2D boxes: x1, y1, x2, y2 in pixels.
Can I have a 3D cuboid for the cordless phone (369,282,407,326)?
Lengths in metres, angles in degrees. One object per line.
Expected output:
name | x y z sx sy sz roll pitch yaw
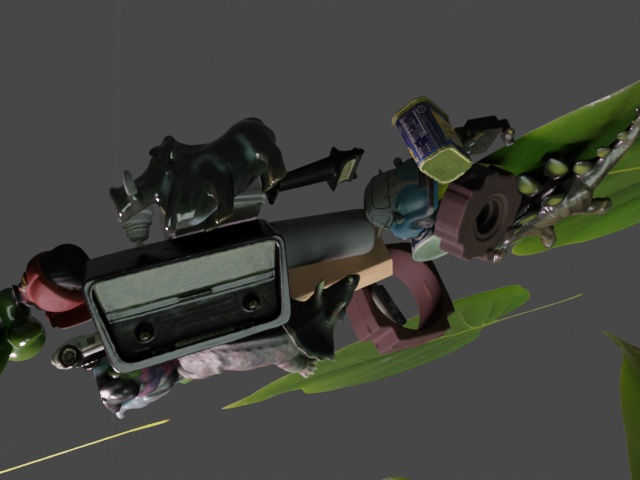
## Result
cordless phone | 0.109 0.144 1.154 0.089 0.147 0.184 -35 155 6

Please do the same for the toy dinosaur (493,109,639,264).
toy dinosaur | 0.474 -0.091 1.048 0.198 0.105 0.471 -2 144 -31

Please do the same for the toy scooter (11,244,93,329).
toy scooter | -0.339 0.071 0.719 0.135 0.075 0.183 -26 160 9

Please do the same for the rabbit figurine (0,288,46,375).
rabbit figurine | -0.454 0.133 0.738 0.159 0.121 0.170 -41 169 21

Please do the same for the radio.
radio | -0.153 0.064 0.649 0.230 0.073 0.131 -14 114 -17

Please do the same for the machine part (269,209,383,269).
machine part | -0.002 -0.003 0.850 0.243 0.079 0.079 -10 152 -25

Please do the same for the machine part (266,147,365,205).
machine part | -0.008 -0.087 0.724 0.139 0.039 0.084 -18 163 -14

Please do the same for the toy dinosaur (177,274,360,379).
toy dinosaur | -0.128 0.148 0.811 0.405 0.131 0.192 -10 157 2

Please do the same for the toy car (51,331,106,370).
toy car | -0.362 0.173 0.927 0.202 0.056 0.073 -22 162 2

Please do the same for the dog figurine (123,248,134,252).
dog figurine | -0.172 0.043 0.718 0.191 0.121 0.172 -20 171 13

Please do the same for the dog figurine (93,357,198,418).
dog figurine | -0.318 0.253 1.071 0.219 0.108 0.191 -20 153 -16

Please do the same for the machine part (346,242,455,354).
machine part | 0.148 0.112 1.056 0.201 0.201 0.087 -6 154 -32

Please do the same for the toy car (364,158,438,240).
toy car | 0.118 -0.062 0.821 0.103 0.109 0.161 4 163 -4

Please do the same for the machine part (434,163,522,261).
machine part | 0.276 -0.046 0.928 0.179 0.056 0.179 -17 122 -31

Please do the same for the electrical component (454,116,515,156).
electrical component | 0.235 -0.148 0.792 0.102 0.045 0.078 -10 151 -25

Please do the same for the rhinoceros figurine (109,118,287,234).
rhinoceros figurine | -0.128 -0.068 0.578 0.190 0.112 0.073 -30 -174 -16
